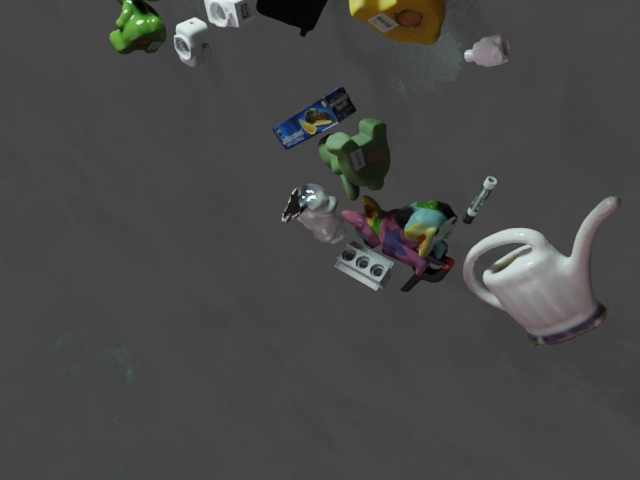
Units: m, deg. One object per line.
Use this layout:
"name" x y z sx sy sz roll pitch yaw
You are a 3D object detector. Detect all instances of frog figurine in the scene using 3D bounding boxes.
"frog figurine" 0.004 -0.062 1.225 0.158 0.125 0.135 20 144 -23

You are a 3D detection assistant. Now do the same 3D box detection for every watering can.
"watering can" 0.394 0.064 0.868 0.224 0.106 0.342 50 147 -4
